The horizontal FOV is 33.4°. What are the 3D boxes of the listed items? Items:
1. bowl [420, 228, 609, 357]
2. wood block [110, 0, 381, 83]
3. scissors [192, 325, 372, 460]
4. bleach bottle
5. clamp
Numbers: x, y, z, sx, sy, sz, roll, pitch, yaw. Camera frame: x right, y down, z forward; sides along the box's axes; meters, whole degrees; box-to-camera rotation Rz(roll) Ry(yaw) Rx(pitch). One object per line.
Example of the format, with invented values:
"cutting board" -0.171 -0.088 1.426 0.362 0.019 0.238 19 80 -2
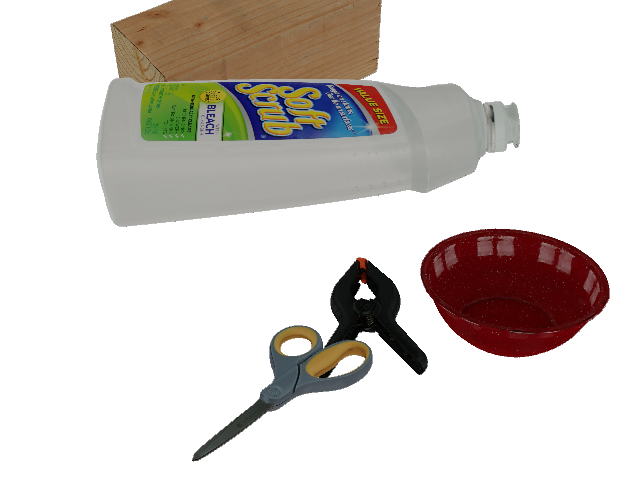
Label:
"bowl" 0.166 0.053 0.932 0.162 0.055 0.162 1 32 -1
"wood block" -0.058 -0.159 0.892 0.205 0.091 0.090 -27 53 -24
"scissors" -0.045 0.116 0.868 0.201 0.016 0.096 -19 35 -36
"bleach bottle" -0.006 -0.065 0.661 0.251 0.068 0.102 -5 40 1
"clamp" 0.062 0.089 1.189 0.120 0.171 0.039 7 -43 3
